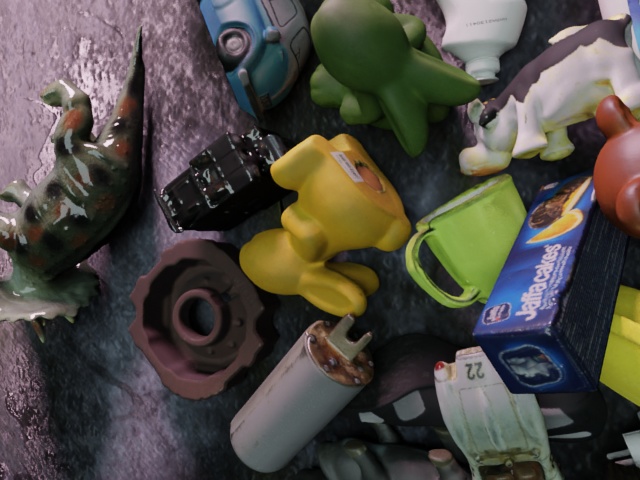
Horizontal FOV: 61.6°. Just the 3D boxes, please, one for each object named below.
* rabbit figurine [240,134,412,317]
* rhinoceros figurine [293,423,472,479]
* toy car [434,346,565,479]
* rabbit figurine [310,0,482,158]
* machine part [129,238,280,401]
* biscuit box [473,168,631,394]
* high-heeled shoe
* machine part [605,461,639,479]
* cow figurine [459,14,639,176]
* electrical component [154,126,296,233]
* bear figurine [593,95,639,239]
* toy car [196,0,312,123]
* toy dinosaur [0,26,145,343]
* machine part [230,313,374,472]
[{"bbox_3d":[-0.001,-0.002,0.539,0.173,0.122,0.162,-38,92,22],"label":"rabbit figurine"},{"bbox_3d":[0.062,0.240,0.541,0.190,0.073,0.112,-8,100,19],"label":"rhinoceros figurine"},{"bbox_3d":[0.153,0.172,0.439,0.074,0.056,0.201,-16,112,22],"label":"toy car"},{"bbox_3d":[0.050,-0.145,0.473,0.159,0.170,0.121,47,107,14],"label":"rabbit figurine"},{"bbox_3d":[-0.131,0.087,0.613,0.180,0.056,0.179,0,91,21],"label":"machine part"},{"bbox_3d":[0.185,0.023,0.409,0.059,0.203,0.062,-19,112,46],"label":"biscuit box"},{"bbox_3d":[0.136,0.161,0.524,0.249,0.086,0.145,-29,114,37],"label":"high-heeled shoe"},{"bbox_3d":[0.248,0.237,0.454,0.084,0.039,0.138,23,138,23],"label":"machine part"},{"bbox_3d":[0.186,-0.117,0.460,0.167,0.068,0.098,-21,78,42],"label":"cow figurine"},{"bbox_3d":[-0.085,-0.061,0.558,0.134,0.115,0.058,-32,83,21],"label":"electrical component"},{"bbox_3d":[0.279,-0.026,0.377,0.132,0.195,0.120,-18,49,33],"label":"bear figurine"},{"bbox_3d":[-0.062,-0.212,0.559,0.103,0.109,0.161,-20,73,-2],"label":"toy car"},{"bbox_3d":[-0.290,-0.046,0.641,0.192,0.131,0.405,44,102,1],"label":"toy dinosaur"},{"bbox_3d":[-0.022,0.161,0.541,0.079,0.079,0.243,44,121,14],"label":"machine part"}]
